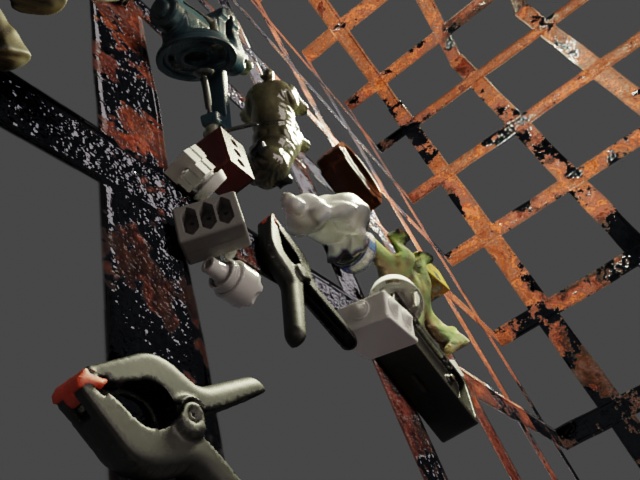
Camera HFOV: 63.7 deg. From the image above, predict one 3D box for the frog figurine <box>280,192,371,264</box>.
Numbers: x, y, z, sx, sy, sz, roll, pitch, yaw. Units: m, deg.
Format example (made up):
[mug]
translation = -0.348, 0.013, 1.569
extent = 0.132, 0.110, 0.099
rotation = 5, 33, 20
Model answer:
[frog figurine]
translation = 0.003, -0.043, 0.858
extent = 0.158, 0.124, 0.137
rotation = 38, -13, -23

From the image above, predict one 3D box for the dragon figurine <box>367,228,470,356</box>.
[dragon figurine]
translation = 0.170, 0.109, 1.072
extent = 0.406, 0.120, 0.249
rotation = 36, 30, -26
